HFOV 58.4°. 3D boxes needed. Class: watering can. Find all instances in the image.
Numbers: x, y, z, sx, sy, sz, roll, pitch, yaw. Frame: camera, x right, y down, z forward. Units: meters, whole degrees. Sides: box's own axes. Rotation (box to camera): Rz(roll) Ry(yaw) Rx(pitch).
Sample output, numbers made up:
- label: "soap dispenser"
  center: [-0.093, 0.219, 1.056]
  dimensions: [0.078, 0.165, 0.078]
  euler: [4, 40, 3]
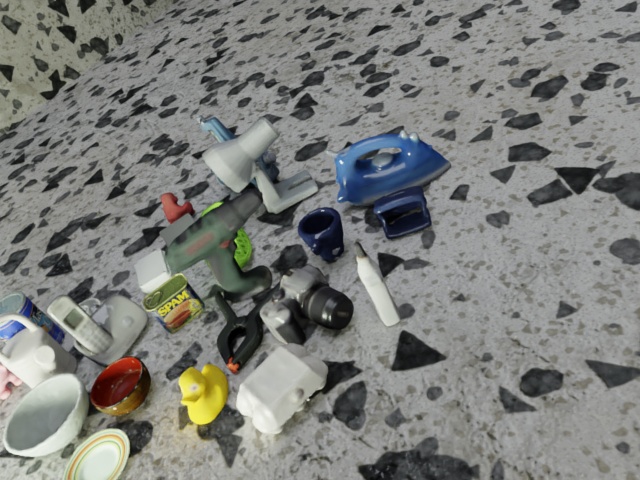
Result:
- label: "watering can"
  center: [-0.595, 0.226, 1.176]
  dimensions: [0.172, 0.195, 0.101]
  euler: [-10, 41, 21]

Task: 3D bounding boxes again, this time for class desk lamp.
- label: "desk lamp"
  center: [-0.141, -0.170, 1.345]
  dimensions: [0.203, 0.214, 0.117]
  euler: [-29, 38, -2]

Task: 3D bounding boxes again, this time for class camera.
- label: "camera"
  center: [-0.019, 0.118, 1.037]
  dimensions: [0.136, 0.101, 0.143]
  euler: [20, 58, 43]

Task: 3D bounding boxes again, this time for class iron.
- label: "iron"
  center: [0.143, -0.175, 1.243]
  dimensions: [0.258, 0.142, 0.118]
  euler: [-18, 39, 12]

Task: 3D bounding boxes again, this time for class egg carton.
- label: "egg carton"
  center: [-0.061, 0.243, 0.944]
  dimensions: [0.150, 0.070, 0.107]
  euler: [-44, 41, -20]

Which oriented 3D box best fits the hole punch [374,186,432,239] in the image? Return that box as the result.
- label: "hole punch"
  center: [0.160, -0.070, 1.155]
  dimensions: [0.108, 0.091, 0.101]
  euler: [-19, 39, 11]

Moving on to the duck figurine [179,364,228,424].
- label: "duck figurine"
  center: [-0.211, 0.257, 1.003]
  dimensions: [0.077, 0.086, 0.104]
  euler: [-9, 41, 22]

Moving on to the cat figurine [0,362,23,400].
- label: "cat figurine"
  center: [-0.709, 0.281, 1.242]
  dimensions: [0.127, 0.118, 0.067]
  euler: [17, 56, 42]

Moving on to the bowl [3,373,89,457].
- label: "bowl"
  center: [-0.502, 0.342, 1.087]
  dimensions: [0.167, 0.075, 0.167]
  euler: [-16, 39, 14]

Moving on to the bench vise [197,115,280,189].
- label: "bench vise"
  center: [-0.206, -0.233, 1.451]
  dimensions: [0.207, 0.220, 0.121]
  euler: [-10, 41, 21]

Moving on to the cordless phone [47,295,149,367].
- label: "cordless phone"
  center: [-0.457, 0.157, 1.180]
  dimensions: [0.093, 0.185, 0.148]
  euler: [4, 48, 34]

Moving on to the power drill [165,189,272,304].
- label: "power drill"
  center: [-0.181, 0.022, 1.153]
  dimensions: [0.229, 0.209, 0.075]
  euler: [-27, 38, 0]

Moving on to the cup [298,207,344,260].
- label: "cup"
  center: [0.011, 0.004, 1.154]
  dimensions: [0.091, 0.095, 0.118]
  euler: [-11, 41, 20]

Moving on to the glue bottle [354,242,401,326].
- label: "glue bottle"
  center: [0.090, 0.067, 0.971]
  dimensions: [0.037, 0.173, 0.078]
  euler: [-27, 38, 1]

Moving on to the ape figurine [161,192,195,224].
- label: "ape figurine"
  center: [-0.378, -0.086, 1.488]
  dimensions: [0.077, 0.092, 0.076]
  euler: [6, 49, 35]
